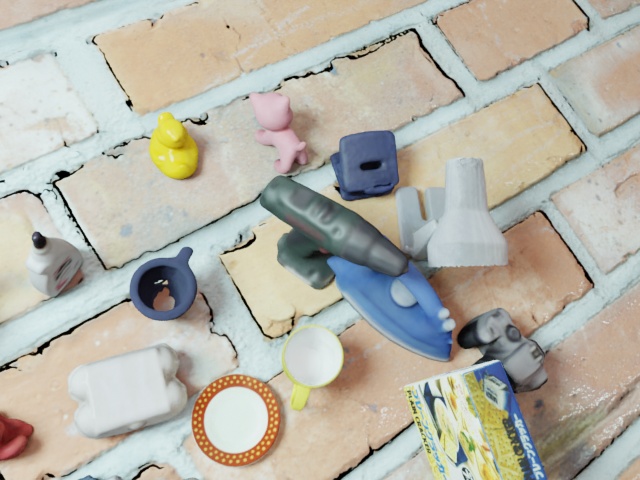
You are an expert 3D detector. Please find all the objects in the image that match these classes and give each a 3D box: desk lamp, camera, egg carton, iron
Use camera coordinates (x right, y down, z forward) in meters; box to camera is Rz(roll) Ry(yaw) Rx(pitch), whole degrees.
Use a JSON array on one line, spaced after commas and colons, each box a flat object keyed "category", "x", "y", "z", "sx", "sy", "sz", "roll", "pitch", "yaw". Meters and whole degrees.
[{"category": "desk lamp", "x": 0.206, "y": -0.029, "z": 0.919, "sx": 0.118, "sy": 0.213, "sz": 0.203, "roll": -1, "pitch": 72, "yaw": -14}, {"category": "camera", "x": 0.278, "y": 0.200, "z": 0.919, "sx": 0.137, "sy": 0.100, "sz": 0.143, "roll": -32, "pitch": 81, "yaw": -22}, {"category": "egg carton", "x": -0.265, "y": 0.210, "z": 0.795, "sx": 0.150, "sy": 0.069, "sz": 0.107, "roll": -14, "pitch": 75, "yaw": -18}, {"category": "iron", "x": 0.139, "y": 0.086, "z": 0.901, "sx": 0.258, "sy": 0.141, "sz": 0.119, "roll": 45, "pitch": 67, "yaw": 4}]

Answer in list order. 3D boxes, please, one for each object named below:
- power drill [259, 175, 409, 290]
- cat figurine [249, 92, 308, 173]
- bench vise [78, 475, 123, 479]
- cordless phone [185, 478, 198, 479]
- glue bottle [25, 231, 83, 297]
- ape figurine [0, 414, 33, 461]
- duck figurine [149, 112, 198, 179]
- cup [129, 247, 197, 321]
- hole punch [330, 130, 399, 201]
[{"category": "power drill", "x": 0.008, "y": 0.003, "z": 0.860, "sx": 0.229, "sy": 0.208, "sz": 0.076, "roll": 35, "pitch": 67, "yaw": 0}, {"category": "cat figurine", "x": -0.065, "y": -0.191, "z": 0.958, "sx": 0.067, "sy": 0.117, "sz": 0.128, "roll": -34, "pitch": 82, "yaw": -22}, {"category": "bench vise", "x": -0.336, "y": 0.335, "z": 0.652, "sx": 0.121, "sy": 0.219, "sz": 0.208, "roll": 40, "pitch": 67, "yaw": 2}, {"category": "cordless phone", "x": -0.163, "y": 0.377, "z": 0.700, "sx": 0.094, "sy": 0.185, "sz": 0.147, "roll": -21, "pitch": 77, "yaw": -20}, {"category": "glue bottle", "x": -0.367, "y": 0.024, "z": 0.777, "sx": 0.037, "sy": 0.173, "sz": 0.078, "roll": 28, "pitch": 67, "yaw": -3}, {"category": "ape figurine", "x": -0.420, "y": 0.249, "z": 0.730, "sx": 0.076, "sy": 0.092, "sz": 0.078, "roll": -30, "pitch": 81, "yaw": -21}, {"category": "duck figurine", "x": -0.235, "y": -0.156, "z": 0.920, "sx": 0.078, "sy": 0.086, "sz": 0.104, "roll": -19, "pitch": 77, "yaw": -19}, {"category": "cup", "x": -0.222, "y": 0.069, "z": 0.841, "sx": 0.092, "sy": 0.095, "sz": 0.118, "roll": 28, "pitch": 67, "yaw": -3}, {"category": "hole punch", "x": 0.084, "y": -0.128, "z": 0.988, "sx": 0.109, "sy": 0.091, "sz": 0.101, "roll": -11, "pitch": 74, "yaw": -17}]
